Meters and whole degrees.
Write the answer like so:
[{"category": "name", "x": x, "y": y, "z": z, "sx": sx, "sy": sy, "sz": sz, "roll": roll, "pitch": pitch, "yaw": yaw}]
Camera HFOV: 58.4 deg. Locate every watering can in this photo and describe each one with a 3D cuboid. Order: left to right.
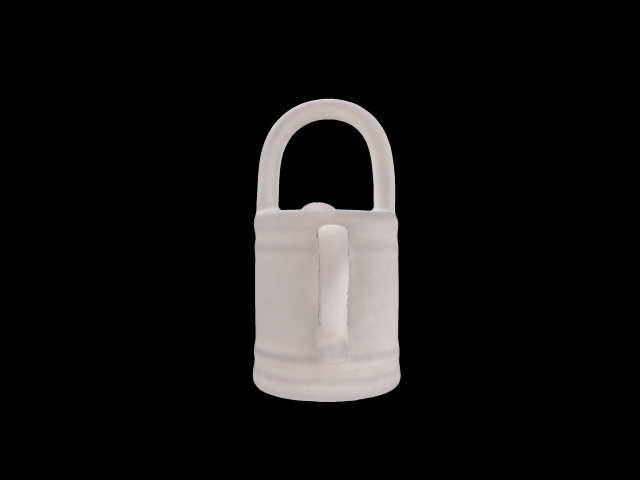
[{"category": "watering can", "x": 0.001, "y": 0.001, "z": 0.400, "sx": 0.101, "sy": 0.194, "sz": 0.172, "roll": 0, "pitch": 0, "yaw": -25}]
